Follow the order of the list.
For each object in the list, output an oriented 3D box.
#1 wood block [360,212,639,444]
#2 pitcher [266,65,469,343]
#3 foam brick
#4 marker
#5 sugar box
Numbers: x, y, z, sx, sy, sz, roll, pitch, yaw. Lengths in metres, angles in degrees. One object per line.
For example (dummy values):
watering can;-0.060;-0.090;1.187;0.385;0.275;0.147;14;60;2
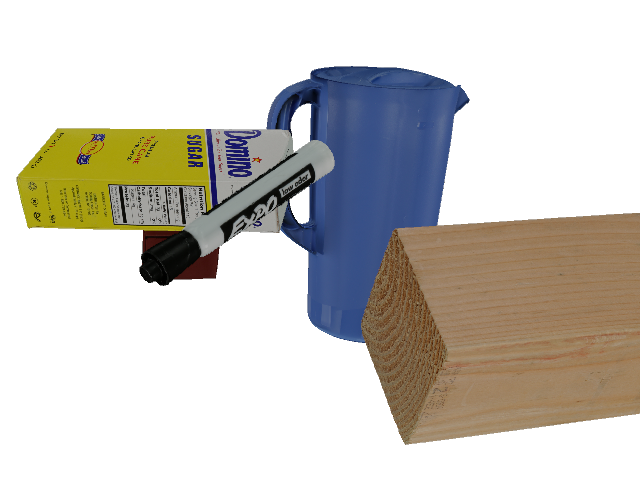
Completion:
wood block;0.140;0.048;0.624;0.205;0.091;0.090;-4;-43;-19
pitcher;0.039;-0.035;0.969;0.149;0.243;0.144;11;17;20
foam brick;-0.148;0.007;1.124;0.078;0.051;0.053;-1;24;-12
marker;-0.040;-0.014;0.520;0.120;0.020;0.020;-36;22;-33
sugar box;-0.110;-0.044;0.743;0.176;0.048;0.093;-2;28;7
